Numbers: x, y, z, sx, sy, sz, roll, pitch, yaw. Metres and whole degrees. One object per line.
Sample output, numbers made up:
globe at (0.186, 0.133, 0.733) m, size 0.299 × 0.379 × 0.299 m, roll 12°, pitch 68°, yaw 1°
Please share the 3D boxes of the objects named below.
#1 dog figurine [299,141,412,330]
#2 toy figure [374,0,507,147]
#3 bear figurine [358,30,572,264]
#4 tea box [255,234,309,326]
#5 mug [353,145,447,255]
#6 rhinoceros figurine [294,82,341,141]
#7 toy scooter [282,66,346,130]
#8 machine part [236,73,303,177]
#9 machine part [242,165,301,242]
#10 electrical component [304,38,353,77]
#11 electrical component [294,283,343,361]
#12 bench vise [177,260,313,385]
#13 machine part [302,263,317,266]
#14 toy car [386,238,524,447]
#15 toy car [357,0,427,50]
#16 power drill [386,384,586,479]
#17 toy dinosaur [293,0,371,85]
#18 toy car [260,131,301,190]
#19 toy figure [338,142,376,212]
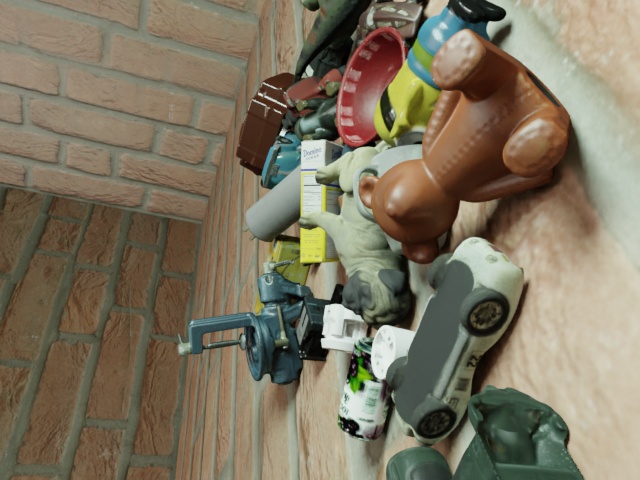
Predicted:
dog figurine at (0.074, -0.009, 0.638) m, size 0.191 × 0.121 × 0.172 m, roll 57°, pitch 137°, yaw 46°
toy figure at (0.123, -0.175, 0.580) m, size 0.089 × 0.082 × 0.180 m, roll -101°, pitch 26°, yaw -44°
bear figurine at (0.102, -0.060, 0.450) m, size 0.196 × 0.132 × 0.120 m, roll -41°, pitch 77°, yaw 32°
tea box at (-0.074, 0.082, 1.063) m, size 0.098 × 0.068 × 0.169 m, roll -128°, pitch 50°, yaw -68°
mug at (0.090, -0.039, 0.571) m, size 0.081 × 0.109 × 0.107 m, roll -28°, pitch 66°, yaw 61°
rhinoceros figurine at (0.020, -0.200, 0.882) m, size 0.190 × 0.112 × 0.073 m, roll -18°, pitch 90°, yaw 56°
toy scooter at (-0.022, -0.250, 0.996) m, size 0.075 × 0.135 × 0.184 m, roll 58°, pitch 151°, yaw 3°
machine part at (-0.093, -0.249, 1.159) m, size 0.201 × 0.087 × 0.200 m, roll -52°, pitch -13°, yaw -57°
machine part at (-0.058, -0.069, 0.994) m, size 0.243 × 0.079 × 0.079 m, roll -35°, pitch 40°, yaw 29°
electrical component at (0.018, -0.379, 1.077) m, size 0.115 × 0.058 × 0.134 m, roll -110°, pitch 35°, yaw -56°
electrical component at (-0.001, 0.124, 0.843) m, size 0.075 × 0.048 × 0.119 m, roll -108°, pitch 32°, yaw -57°
bench vise at (-0.127, 0.149, 0.937) m, size 0.129 × 0.241 × 0.223 m, roll -174°, pitch 79°, yaw -69°
machine part at (-0.002, -0.003, 0.943) m, size 0.139 × 0.039 × 0.084 m, roll 131°, pitch 154°, yaw -62°
toy car at (0.115, 0.095, 0.482) m, size 0.074 × 0.056 × 0.201 m, roll -123°, pitch 45°, yaw -57°
toy car at (0.100, -0.325, 0.799) m, size 0.202 × 0.053 × 0.089 m, roll -119°, pitch 45°, yaw -65°
power drill at (0.117, 0.224, 0.375) m, size 0.232 × 0.086 × 0.207 m, roll -101°, pitch 20°, yaw -57°
toy dinosaur at (0.048, -0.439, 0.896) m, size 0.192 × 0.131 × 0.404 m, roll -128°, pitch 51°, yaw -70°
toy car at (-0.048, -0.148, 1.061) m, size 0.162 × 0.103 × 0.109 m, roll -58°, pitch -8°, yaw -65°
toy figure at (0.052, -0.071, 0.776) m, size 0.058 × 0.064 × 0.154 m, roll 1°, pitch 83°, yaw 38°
